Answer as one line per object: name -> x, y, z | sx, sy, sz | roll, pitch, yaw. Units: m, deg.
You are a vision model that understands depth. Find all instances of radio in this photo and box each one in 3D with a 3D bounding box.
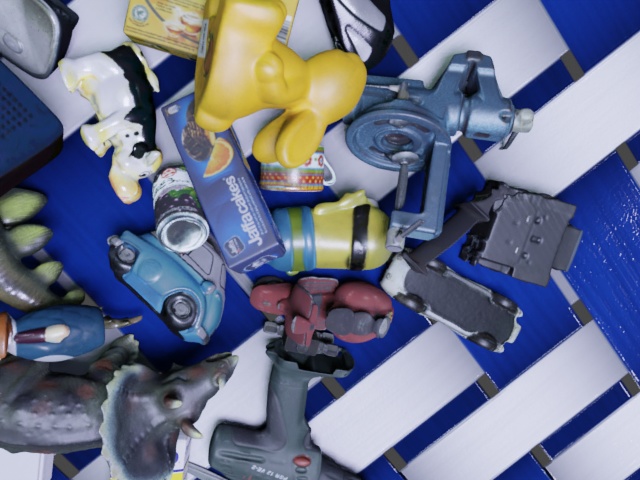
radio -> -0.361, -0.135, 0.478 | 0.229, 0.073, 0.131 | 46, 65, -13

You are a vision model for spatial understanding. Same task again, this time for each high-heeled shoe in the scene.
high-heeled shoe -> -0.020, -0.290, 0.587 | 0.249, 0.086, 0.145 | 22, 96, -16

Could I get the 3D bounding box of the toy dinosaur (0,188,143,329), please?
toy dinosaur -> -0.394, -0.030, 0.541 | 0.198, 0.105, 0.470 | -46, 116, -18

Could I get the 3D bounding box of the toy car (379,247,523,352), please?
toy car -> 0.174, 0.078, 0.696 | 0.202, 0.056, 0.073 | 28, 89, -12

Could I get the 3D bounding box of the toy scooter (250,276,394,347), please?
toy scooter -> 0.009, 0.086, 0.635 | 0.184, 0.135, 0.075 | 9, 98, -10

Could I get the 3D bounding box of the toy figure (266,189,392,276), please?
toy figure -> -0.002, 0.000, 0.642 | 0.180, 0.082, 0.089 | -7, 72, -9

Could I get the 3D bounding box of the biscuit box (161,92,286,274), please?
biscuit box -> -0.104, -0.064, 0.589 | 0.063, 0.059, 0.202 | -26, 78, 2

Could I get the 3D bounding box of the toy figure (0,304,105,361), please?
toy figure -> -0.300, 0.096, 0.539 | 0.154, 0.064, 0.058 | -3, 59, -30

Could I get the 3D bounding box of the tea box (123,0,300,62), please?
tea box -> -0.117, -0.243, 0.590 | 0.170, 0.068, 0.098 | 16, 98, -11

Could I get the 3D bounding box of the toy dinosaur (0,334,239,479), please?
toy dinosaur -> -0.299, 0.171, 0.583 | 0.405, 0.192, 0.131 | 6, 97, -10

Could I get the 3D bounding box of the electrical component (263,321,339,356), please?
electrical component -> -0.025, 0.123, 0.673 | 0.094, 0.063, 0.021 | 14, 99, -9

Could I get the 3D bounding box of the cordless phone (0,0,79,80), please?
cordless phone -> -0.321, -0.236, 0.508 | 0.146, 0.184, 0.088 | 38, 89, -12

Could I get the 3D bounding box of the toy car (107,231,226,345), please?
toy car -> -0.166, 0.042, 0.630 | 0.161, 0.109, 0.103 | 44, 68, 3

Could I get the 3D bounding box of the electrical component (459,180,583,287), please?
electrical component -> 0.263, -0.006, 0.691 | 0.134, 0.058, 0.114 | 15, 100, -9

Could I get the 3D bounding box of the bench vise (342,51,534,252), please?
bench vise -> 0.123, -0.096, 0.605 | 0.224, 0.128, 0.240 | 12, 69, -2

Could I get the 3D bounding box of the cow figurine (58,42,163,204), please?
cow figurine -> -0.216, -0.130, 0.602 | 0.098, 0.068, 0.167 | -22, 103, -14

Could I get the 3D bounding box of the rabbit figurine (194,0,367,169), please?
rabbit figurine -> -0.031, -0.153, 0.532 | 0.173, 0.122, 0.162 | 1, 100, -28

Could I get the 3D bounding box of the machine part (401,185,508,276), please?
machine part -> 0.158, -0.013, 0.639 | 0.139, 0.084, 0.039 | -41, 97, -4

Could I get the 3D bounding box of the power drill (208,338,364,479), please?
power drill -> -0.017, 0.238, 0.695 | 0.232, 0.086, 0.207 | 13, 106, -7
